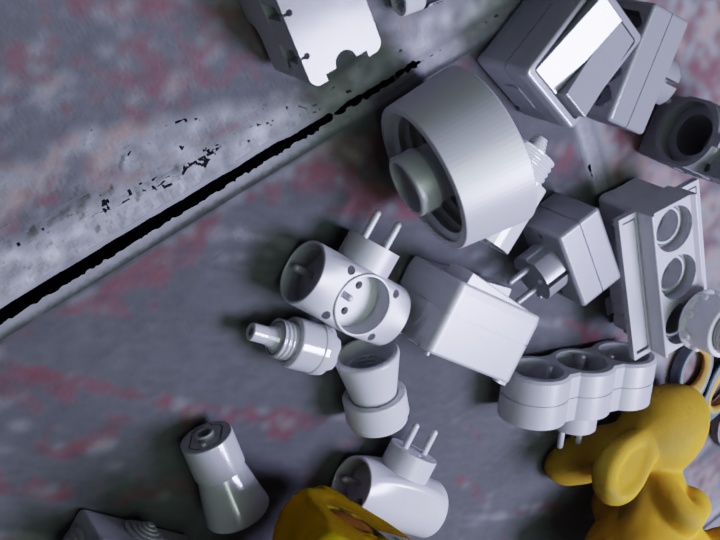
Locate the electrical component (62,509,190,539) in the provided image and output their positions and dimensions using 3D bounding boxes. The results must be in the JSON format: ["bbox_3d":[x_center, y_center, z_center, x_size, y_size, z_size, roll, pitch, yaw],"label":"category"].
[{"bbox_3d":[-0.152,0.205,0.676,0.100,0.048,0.099,26,93,-36],"label":"electrical component"}]

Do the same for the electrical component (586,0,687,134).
[{"bbox_3d":[0.200,-0.139,0.763,0.076,0.047,0.083,14,100,-36],"label":"electrical component"}]

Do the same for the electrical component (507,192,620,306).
[{"bbox_3d":[0.138,-0.005,0.776,0.077,0.047,0.065,-36,123,-15],"label":"electrical component"}]

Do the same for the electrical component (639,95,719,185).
[{"bbox_3d":[0.257,-0.093,0.789,0.056,0.089,0.050,16,99,-35],"label":"electrical component"}]

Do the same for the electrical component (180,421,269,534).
[{"bbox_3d":[-0.089,0.130,0.692,0.044,0.044,0.065,-28,116,-20],"label":"electrical component"}]

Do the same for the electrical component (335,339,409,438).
[{"bbox_3d":[0.009,0.079,0.729,0.045,0.045,0.055,-23,120,-23],"label":"electrical component"}]

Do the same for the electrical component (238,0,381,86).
[{"bbox_3d":[-0.035,-0.157,0.604,0.050,0.056,0.089,-34,123,-17],"label":"electrical component"}]

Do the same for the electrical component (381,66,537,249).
[{"bbox_3d":[0.054,-0.064,0.666,0.060,0.108,0.108,-29,121,-13],"label":"electrical component"}]

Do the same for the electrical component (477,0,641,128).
[{"bbox_3d":[0.138,-0.151,0.711,0.062,0.061,0.096,41,85,-36],"label":"electrical component"}]

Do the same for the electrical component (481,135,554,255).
[{"bbox_3d":[0.104,-0.056,0.737,0.043,0.043,0.081,31,90,-36],"label":"electrical component"}]

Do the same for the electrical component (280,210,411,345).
[{"bbox_3d":[0.000,0.000,0.694,0.077,0.044,0.079,28,92,-36],"label":"electrical component"}]

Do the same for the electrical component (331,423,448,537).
[{"bbox_3d":[0.030,0.147,0.769,0.077,0.043,0.079,25,94,-36],"label":"electrical component"}]

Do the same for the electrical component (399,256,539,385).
[{"bbox_3d":[0.075,0.033,0.743,0.096,0.062,0.061,23,95,-36],"label":"electrical component"}]

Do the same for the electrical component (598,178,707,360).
[{"bbox_3d":[0.221,-0.004,0.818,0.079,0.063,0.121,-26,120,-21],"label":"electrical component"}]

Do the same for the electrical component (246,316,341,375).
[{"bbox_3d":[-0.045,0.046,0.690,0.061,0.035,0.035,18,98,-34],"label":"electrical component"}]

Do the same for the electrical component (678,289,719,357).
[{"bbox_3d":[0.269,0.044,0.787,0.048,0.062,0.048,-12,114,-28],"label":"electrical component"}]

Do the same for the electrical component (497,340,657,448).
[{"bbox_3d":[0.167,0.104,0.833,0.138,0.052,0.073,-7,112,-30],"label":"electrical component"}]
